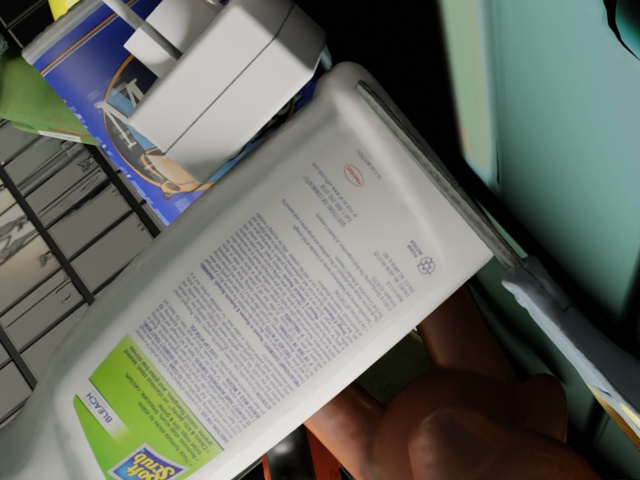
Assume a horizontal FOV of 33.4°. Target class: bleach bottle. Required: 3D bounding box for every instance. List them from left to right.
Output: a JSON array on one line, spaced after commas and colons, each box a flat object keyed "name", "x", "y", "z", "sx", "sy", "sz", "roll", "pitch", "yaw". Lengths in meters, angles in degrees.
[{"name": "bleach bottle", "x": -0.056, "y": 0.046, "z": 0.420, "sx": 0.102, "sy": 0.251, "sz": 0.068, "roll": 52, "pitch": 177, "yaw": -3}]

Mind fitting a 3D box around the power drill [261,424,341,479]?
[{"name": "power drill", "x": -0.040, "y": 0.074, "z": 0.669, "sx": 0.187, "sy": 0.057, "sz": 0.184, "roll": 60, "pitch": -171, "yaw": -45}]

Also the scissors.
[{"name": "scissors", "x": 0.080, "y": 0.023, "z": 0.350, "sx": 0.201, "sy": 0.016, "sz": 0.096, "roll": 50, "pitch": 179, "yaw": -6}]

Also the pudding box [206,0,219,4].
[{"name": "pudding box", "x": -0.066, "y": -0.143, "z": 0.366, "sx": 0.114, "sy": 0.039, "sz": 0.090, "roll": 51, "pitch": 179, "yaw": 44}]

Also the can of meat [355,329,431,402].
[{"name": "can of meat", "x": 0.051, "y": 0.097, "z": 0.617, "sx": 0.102, "sy": 0.057, "sz": 0.084, "roll": 33, "pitch": 154, "yaw": 19}]

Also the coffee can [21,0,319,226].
[{"name": "coffee can", "x": -0.053, "y": -0.063, "z": 0.498, "sx": 0.140, "sy": 0.103, "sz": 0.103, "roll": 52, "pitch": 177, "yaw": -15}]
